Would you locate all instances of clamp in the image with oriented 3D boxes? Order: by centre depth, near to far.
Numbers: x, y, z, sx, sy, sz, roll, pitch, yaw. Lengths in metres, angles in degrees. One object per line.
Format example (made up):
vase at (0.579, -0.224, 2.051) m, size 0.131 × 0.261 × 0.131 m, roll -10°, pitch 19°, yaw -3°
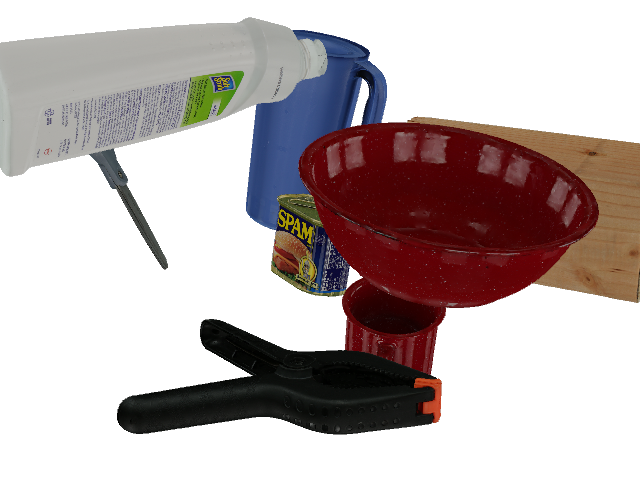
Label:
clamp at (-0.019, 0.097, 0.755) m, size 0.210 × 0.036 × 0.164 m, roll 2°, pitch 18°, yaw 8°

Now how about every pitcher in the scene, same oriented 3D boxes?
pitcher at (-0.016, -0.134, 1.337) m, size 0.144 × 0.243 × 0.149 m, roll 4°, pitch 22°, yaw -15°

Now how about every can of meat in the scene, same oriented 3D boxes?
can of meat at (-0.009, 0.005, 1.138) m, size 0.057 × 0.084 × 0.102 m, roll -4°, pitch 21°, yaw -34°

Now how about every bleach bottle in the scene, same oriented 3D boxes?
bleach bottle at (-0.115, -0.115, 0.792) m, size 0.250 × 0.068 × 0.103 m, roll -12°, pitch -24°, yaw -23°

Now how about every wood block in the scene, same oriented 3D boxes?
wood block at (0.149, -0.029, 0.805) m, size 0.206 × 0.090 × 0.090 m, roll 11°, pitch 28°, yaw 27°

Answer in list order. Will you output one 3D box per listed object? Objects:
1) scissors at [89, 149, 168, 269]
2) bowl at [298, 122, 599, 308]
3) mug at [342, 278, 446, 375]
scissors at (-0.189, -0.074, 0.988) m, size 0.016 × 0.201 × 0.096 m, roll -23°, pitch 28°, yaw 19°
bowl at (0.065, -0.009, 0.583) m, size 0.162 × 0.055 × 0.162 m, roll 6°, pitch 27°, yaw -3°
mug at (0.062, 0.096, 0.964) m, size 0.093 × 0.081 × 0.117 m, roll 6°, pitch 35°, yaw 5°
